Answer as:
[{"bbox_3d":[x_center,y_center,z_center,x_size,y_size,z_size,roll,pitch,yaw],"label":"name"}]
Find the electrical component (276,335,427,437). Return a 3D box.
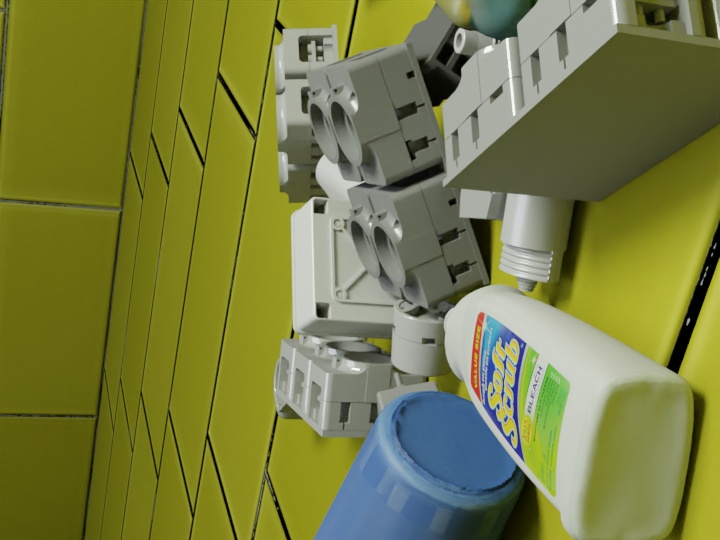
[{"bbox_3d":[-0.011,0.098,0.953,0.150,0.089,0.061,-158,73,-70],"label":"electrical component"}]

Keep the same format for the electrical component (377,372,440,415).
[{"bbox_3d":[0.037,0.115,0.844,0.083,0.047,0.075,86,172,-46],"label":"electrical component"}]

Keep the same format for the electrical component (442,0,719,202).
[{"bbox_3d":[0.128,-0.101,0.573,0.186,0.105,0.060,139,131,-64],"label":"electrical component"}]

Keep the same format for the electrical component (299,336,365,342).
[{"bbox_3d":[-0.027,0.068,1.057,0.045,0.055,0.045,-176,90,-71],"label":"electrical component"}]

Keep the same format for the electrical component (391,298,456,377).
[{"bbox_3d":[0.051,0.052,0.841,0.055,0.055,0.047,-131,44,-63],"label":"electrical component"}]

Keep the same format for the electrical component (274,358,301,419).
[{"bbox_3d":[-0.054,0.118,1.118,0.095,0.059,0.053,126,143,-56],"label":"electrical component"}]

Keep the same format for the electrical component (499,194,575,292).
[{"bbox_3d":[0.113,-0.026,0.694,0.043,0.043,0.081,-144,60,-67],"label":"electrical component"}]

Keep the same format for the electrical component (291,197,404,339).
[{"bbox_3d":[0.000,0.000,0.914,0.056,0.109,0.108,145,126,-62],"label":"electrical component"}]

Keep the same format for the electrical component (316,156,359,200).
[{"bbox_3d":[0.000,-0.066,1.012,0.077,0.044,0.079,41,153,44],"label":"electrical component"}]

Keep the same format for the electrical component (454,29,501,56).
[{"bbox_3d":[0.096,-0.153,0.737,0.048,0.062,0.048,-176,90,-71],"label":"electrical component"}]

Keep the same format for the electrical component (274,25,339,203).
[{"bbox_3d":[-0.054,-0.151,1.089,0.186,0.060,0.105,99,168,-70],"label":"electrical component"}]

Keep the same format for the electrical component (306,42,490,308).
[{"bbox_3d":[0.023,-0.070,0.819,0.186,0.060,0.105,70,165,-13],"label":"electrical component"}]
